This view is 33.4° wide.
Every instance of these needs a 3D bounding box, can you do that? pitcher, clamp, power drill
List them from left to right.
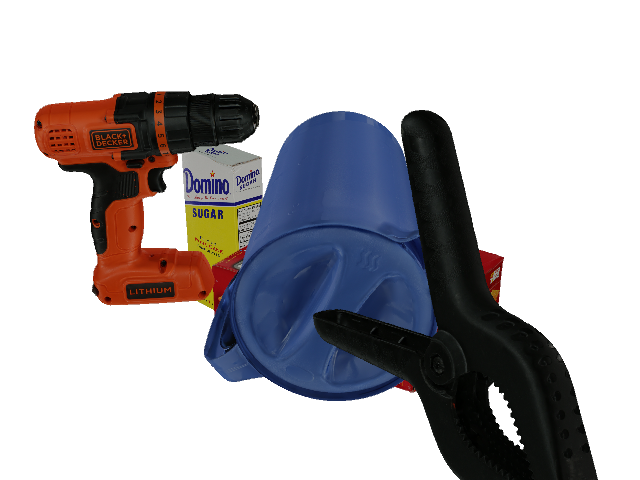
[{"bbox_3d":[-0.138,-0.038,0.912,0.184,0.188,0.057,-3,29,3],"label":"power drill"},{"bbox_3d":[0.004,0.001,0.780,0.149,0.145,0.242,8,27,-1],"label":"pitcher"},{"bbox_3d":[0.071,0.048,0.528,0.036,0.165,0.210,-9,43,-32],"label":"clamp"}]

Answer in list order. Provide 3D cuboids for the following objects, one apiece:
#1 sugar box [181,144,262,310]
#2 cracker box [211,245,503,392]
[{"bbox_3d":[-0.102,-0.010,1.127,0.048,0.176,0.093,-22,29,-37],"label":"sugar box"},{"bbox_3d":[0.034,0.047,0.973,0.214,0.072,0.163,16,30,31],"label":"cracker box"}]
